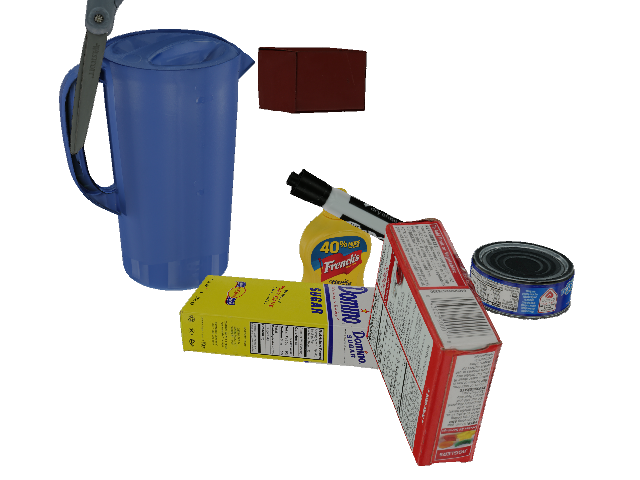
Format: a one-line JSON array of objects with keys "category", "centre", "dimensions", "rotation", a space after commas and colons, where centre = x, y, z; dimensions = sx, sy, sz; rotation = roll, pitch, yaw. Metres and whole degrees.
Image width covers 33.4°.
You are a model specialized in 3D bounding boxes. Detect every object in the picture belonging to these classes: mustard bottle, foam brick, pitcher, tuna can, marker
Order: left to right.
[{"category": "pitcher", "centre": [-0.154, -0.076, 1.042], "dimensions": [0.149, 0.243, 0.144], "rotation": [11, 27, 16]}, {"category": "foam brick", "centre": [-0.007, -0.134, 0.888], "dimensions": [0.078, 0.051, 0.053], "rotation": [-7, 16, -38]}, {"category": "mustard bottle", "centre": [0.019, 0.021, 1.419], "dimensions": [0.096, 0.192, 0.058], "rotation": [-4, 26, -17]}, {"category": "marker", "centre": [0.032, -0.014, 0.713], "dimensions": [0.121, 0.020, 0.020], "rotation": [27, -6, -11]}, {"category": "tuna can", "centre": [0.166, 0.031, 0.884], "dimensions": [0.086, 0.034, 0.086], "rotation": [3, 23, -1]}]

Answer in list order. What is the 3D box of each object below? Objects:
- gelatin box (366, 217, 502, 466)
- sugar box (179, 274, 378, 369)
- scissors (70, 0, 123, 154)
[{"category": "gelatin box", "centre": [0.049, 0.045, 0.485], "dimensions": [0.030, 0.073, 0.089], "rotation": [-4, 38, -13]}, {"category": "sugar box", "centre": [-0.028, 0.070, 0.951], "dimensions": [0.176, 0.048, 0.093], "rotation": [1, 20, 10]}, {"category": "scissors", "centre": [-0.134, -0.160, 0.740], "dimensions": [0.096, 0.202, 0.016], "rotation": [-7, -12, -8]}]
